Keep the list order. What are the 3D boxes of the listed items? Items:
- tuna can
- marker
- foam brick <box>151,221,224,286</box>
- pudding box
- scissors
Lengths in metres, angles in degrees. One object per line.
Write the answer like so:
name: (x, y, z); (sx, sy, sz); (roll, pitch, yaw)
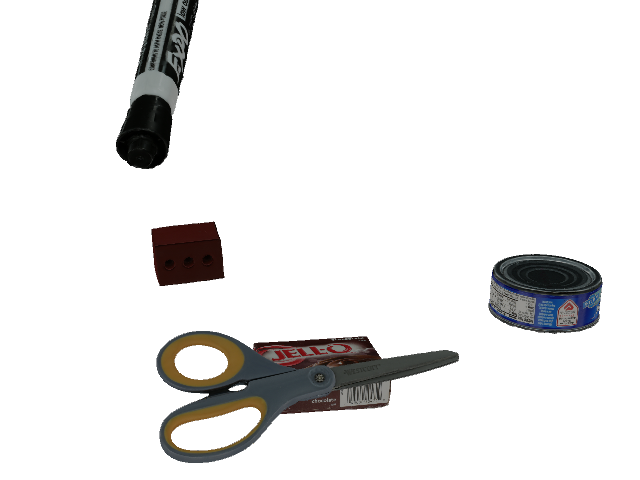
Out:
tuna can: (0.175, 0.040, 0.832); (0.086, 0.034, 0.086); (1, 19, -1)
marker: (-0.062, -0.070, 0.419); (0.020, 0.020, 0.121); (0, 44, 2)
foam brick: (-0.155, 0.015, 1.242); (0.078, 0.053, 0.051); (-8, 27, -9)
pudding box: (-0.001, 0.121, 0.971); (0.113, 0.039, 0.090); (0, 17, -12)
scissors: (-0.017, 0.078, 0.690); (0.201, 0.096, 0.016); (-22, -28, -22)
